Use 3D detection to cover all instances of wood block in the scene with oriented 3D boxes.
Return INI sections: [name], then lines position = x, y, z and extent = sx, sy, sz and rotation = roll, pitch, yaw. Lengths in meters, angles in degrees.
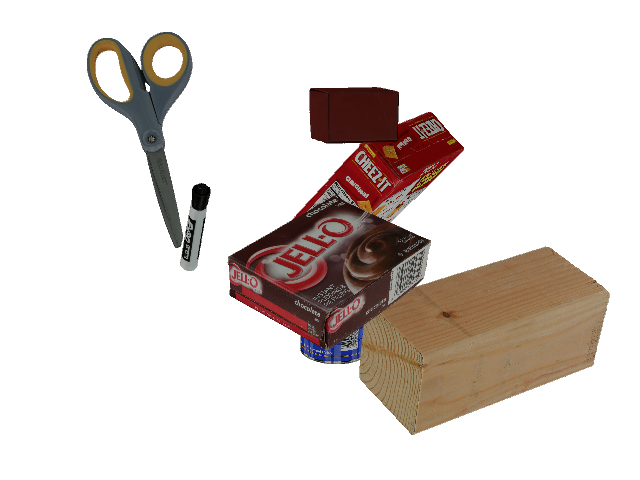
[wood block]
position = 0.147, 0.085, 0.966
extent = 0.205, 0.090, 0.091
rotation = -15, 36, -26

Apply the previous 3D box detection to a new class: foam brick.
[foam brick]
position = 0.033, -0.125, 1.065
extent = 0.078, 0.051, 0.053
rotation = -3, 14, -20

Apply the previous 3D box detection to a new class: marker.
[marker]
position = -0.131, -0.014, 1.113
extent = 0.020, 0.020, 0.121
rotation = 0, -42, -16

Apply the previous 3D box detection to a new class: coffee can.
[coffee can]
position = 0.022, 0.091, 1.524
extent = 0.103, 0.140, 0.103
rotation = 0, 20, 0

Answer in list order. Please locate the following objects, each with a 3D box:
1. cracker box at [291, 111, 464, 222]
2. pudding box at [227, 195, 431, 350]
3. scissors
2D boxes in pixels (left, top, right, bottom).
[cracker box]
position = 0.048, -0.048, 1.257
extent = 0.214, 0.072, 0.163
rotation = -47, -11, 35
[pudding box]
position = 0.006, 0.019, 0.729
extent = 0.090, 0.039, 0.113
rotation = 27, 39, 32
[scissors]
position = -0.124, -0.095, 0.875
extent = 0.096, 0.202, 0.016
rotation = -29, -20, -11
